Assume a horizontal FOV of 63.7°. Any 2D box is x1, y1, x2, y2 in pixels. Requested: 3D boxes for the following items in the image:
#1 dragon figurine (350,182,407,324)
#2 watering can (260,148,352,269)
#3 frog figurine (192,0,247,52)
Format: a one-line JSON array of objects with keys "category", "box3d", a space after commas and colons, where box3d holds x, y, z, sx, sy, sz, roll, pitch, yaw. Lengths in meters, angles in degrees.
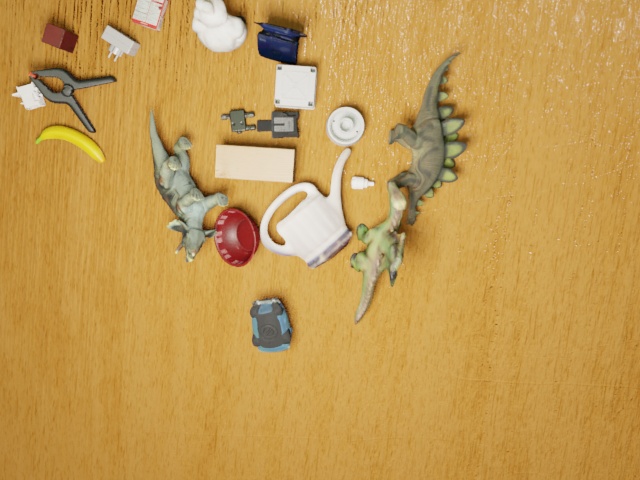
[{"category": "dragon figurine", "box3d": [0.158, 0.053, 1.344, 0.122, 0.244, 0.409, 9, 94, -5]}, {"category": "watering can", "box3d": [0.004, -0.070, 1.400, 0.348, 0.104, 0.224, -40, 95, 0]}, {"category": "frog figurine", "box3d": [-0.262, -0.552, 1.326, 0.137, 0.160, 0.122, 16, 99, -1]}]
